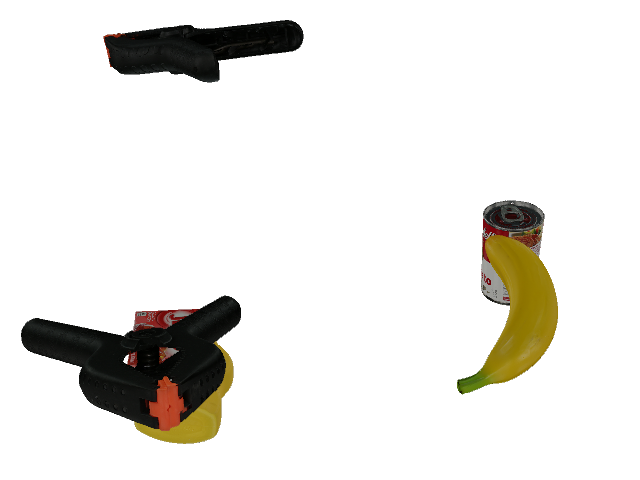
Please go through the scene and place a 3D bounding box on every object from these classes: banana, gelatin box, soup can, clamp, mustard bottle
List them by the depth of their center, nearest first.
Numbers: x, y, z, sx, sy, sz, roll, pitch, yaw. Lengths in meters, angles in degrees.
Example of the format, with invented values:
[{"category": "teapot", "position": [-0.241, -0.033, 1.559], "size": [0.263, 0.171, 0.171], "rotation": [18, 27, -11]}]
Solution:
[{"category": "clamp", "position": [-0.109, 0.078, 0.732], "size": [0.164, 0.036, 0.210], "rotation": [-9, 13, -21]}, {"category": "banana", "position": [0.156, 0.051, 0.857], "size": [0.070, 0.037, 0.197], "rotation": [4, 34, 14]}, {"category": "clamp", "position": [-0.101, -0.156, 0.862], "size": [0.172, 0.039, 0.120], "rotation": [15, 25, 41]}, {"category": "gelatin box", "position": [-0.134, 0.096, 0.968], "size": [0.073, 0.030, 0.089], "rotation": [-2, 29, -2]}, {"category": "soup can", "position": [0.218, 0.014, 1.217], "size": [0.068, 0.102, 0.068], "rotation": [-2, 30, 1]}, {"category": "mustard bottle", "position": [-0.154, 0.163, 1.266], "size": [0.096, 0.058, 0.191], "rotation": [4, 25, 4]}]
